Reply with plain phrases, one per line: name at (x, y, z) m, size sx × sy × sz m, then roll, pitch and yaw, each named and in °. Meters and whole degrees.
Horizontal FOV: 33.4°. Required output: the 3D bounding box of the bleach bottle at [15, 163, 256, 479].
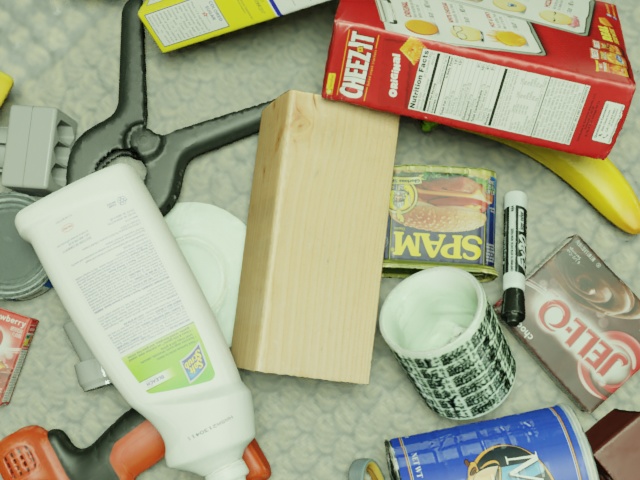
bleach bottle at (-0.125, 0.074, 0.780) m, size 0.102 × 0.068 × 0.251 m, roll -27°, pitch 79°, yaw -3°

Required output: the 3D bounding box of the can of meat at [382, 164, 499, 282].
can of meat at (0.090, -0.013, 0.845) m, size 0.102 × 0.057 × 0.084 m, roll 3°, pitch 80°, yaw 0°

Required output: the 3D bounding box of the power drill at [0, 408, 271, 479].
power drill at (-0.135, 0.196, 0.819) m, size 0.187 × 0.057 × 0.184 m, roll -30°, pitch 84°, yaw -3°

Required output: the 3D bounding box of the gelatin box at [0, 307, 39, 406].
gelatin box at (-0.279, 0.083, 0.848) m, size 0.089 × 0.030 × 0.073 m, roll 19°, pitch 83°, yaw 2°

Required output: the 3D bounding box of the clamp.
clamp at (-0.146, -0.087, 0.865) m, size 0.164 × 0.036 × 0.210 m, roll 41°, pitch 82°, yaw 5°

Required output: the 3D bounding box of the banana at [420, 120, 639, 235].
banana at (0.176, -0.071, 0.856) m, size 0.198 × 0.037 × 0.069 m, roll 25°, pitch 66°, yaw -1°

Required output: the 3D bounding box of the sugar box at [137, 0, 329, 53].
sugar box at (-0.045, -0.203, 0.814) m, size 0.176 × 0.048 × 0.093 m, roll -8°, pitch 40°, yaw 30°

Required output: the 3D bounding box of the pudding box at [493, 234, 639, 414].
pudding box at (0.205, 0.066, 0.842) m, size 0.090 × 0.039 × 0.113 m, roll -42°, pitch 84°, yaw -3°

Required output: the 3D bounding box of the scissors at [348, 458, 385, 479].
scissors at (0.041, 0.267, 0.801) m, size 0.016 × 0.096 × 0.202 m, roll -16°, pitch 79°, yaw 34°

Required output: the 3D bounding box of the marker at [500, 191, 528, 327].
marker at (0.152, 0.014, 0.832) m, size 0.020 × 0.020 × 0.121 m, roll 8°, pitch 55°, yaw 1°

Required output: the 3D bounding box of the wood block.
wood block at (-0.006, 0.001, 0.815) m, size 0.090 × 0.090 × 0.206 m, roll 8°, pitch 84°, yaw -16°

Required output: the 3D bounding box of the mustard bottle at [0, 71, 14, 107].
mustard bottle at (-0.319, -0.061, 0.840) m, size 0.096 × 0.058 × 0.191 m, roll 24°, pitch 83°, yaw 45°

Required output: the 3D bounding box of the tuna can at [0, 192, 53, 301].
tuna can at (-0.246, 0.006, 0.856) m, size 0.086 × 0.034 × 0.086 m, roll 0°, pitch 83°, yaw 1°

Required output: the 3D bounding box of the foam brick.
foam brick at (0.232, 0.165, 0.810) m, size 0.051 × 0.078 × 0.053 m, roll -38°, pitch 84°, yaw -6°

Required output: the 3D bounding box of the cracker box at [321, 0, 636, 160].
cracker box at (0.118, -0.144, 0.808) m, size 0.213 × 0.164 × 0.072 m, roll 13°, pitch 124°, yaw 2°

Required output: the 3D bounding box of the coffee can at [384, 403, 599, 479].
coffee can at (0.127, 0.186, 0.796) m, size 0.140 × 0.103 × 0.103 m, roll -11°, pitch 83°, yaw -1°
